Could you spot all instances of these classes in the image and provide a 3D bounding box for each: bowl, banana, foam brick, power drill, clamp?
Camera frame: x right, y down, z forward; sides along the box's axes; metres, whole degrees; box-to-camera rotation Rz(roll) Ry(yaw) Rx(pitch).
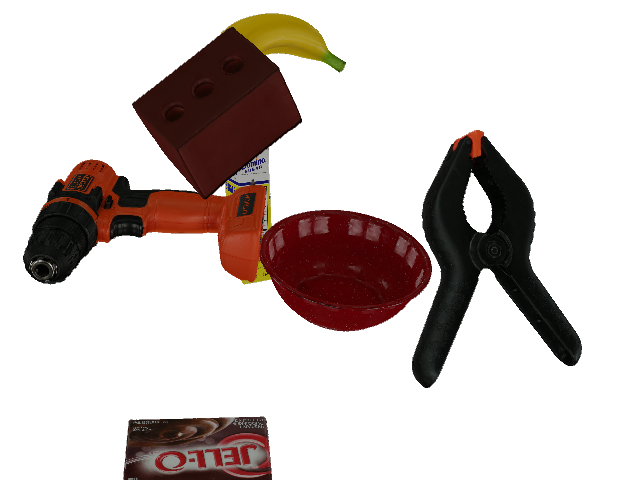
[{"bbox_3d":[0.020,0.036,0.999,0.162,0.055,0.162,6,32,-4],"label":"bowl"},{"bbox_3d":[-0.048,-0.179,0.979,0.070,0.037,0.197,41,32,20],"label":"banana"},{"bbox_3d":[-0.061,-0.075,0.630,0.053,0.078,0.051,45,-9,32],"label":"foam brick"},{"bbox_3d":[-0.143,-0.011,0.901,0.187,0.057,0.184,8,28,-1],"label":"power drill"},{"bbox_3d":[0.101,0.016,0.713,0.120,0.171,0.039,-15,-4,-23],"label":"clamp"}]

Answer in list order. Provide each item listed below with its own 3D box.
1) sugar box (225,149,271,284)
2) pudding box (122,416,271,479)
[{"bbox_3d":[-0.091,-0.045,1.325,0.048,0.176,0.093,-10,25,-14],"label":"sugar box"},{"bbox_3d":[-0.094,0.176,0.821,0.113,0.039,0.090,-2,25,-5],"label":"pudding box"}]
